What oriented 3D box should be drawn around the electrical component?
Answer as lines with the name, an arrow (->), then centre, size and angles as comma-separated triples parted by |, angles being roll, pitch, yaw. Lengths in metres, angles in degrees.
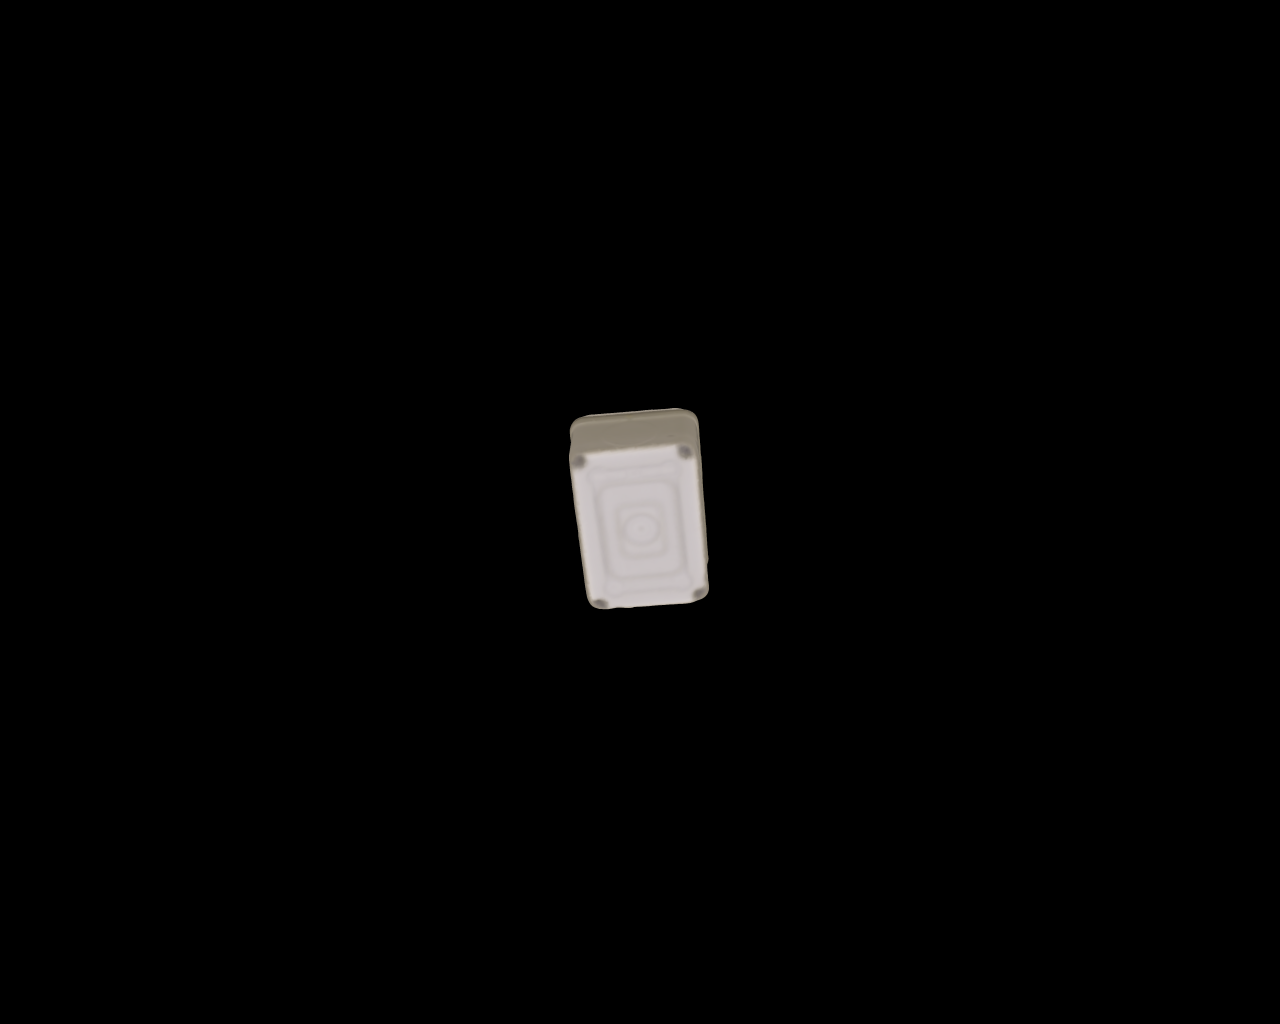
electrical component -> 0.001, -0.003, 0.650 | 0.078, 0.113, 0.057 | -4, 28, 2
